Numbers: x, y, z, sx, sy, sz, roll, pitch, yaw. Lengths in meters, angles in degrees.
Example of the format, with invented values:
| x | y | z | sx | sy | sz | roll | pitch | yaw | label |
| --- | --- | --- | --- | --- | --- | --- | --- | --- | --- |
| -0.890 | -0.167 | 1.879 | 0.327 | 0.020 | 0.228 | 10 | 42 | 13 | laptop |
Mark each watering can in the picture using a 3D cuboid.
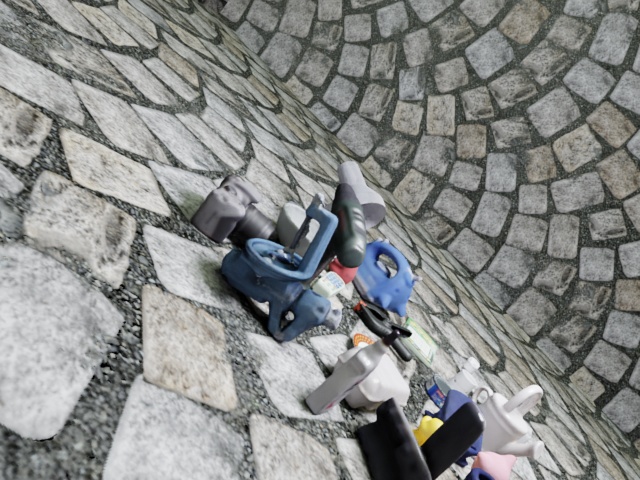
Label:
| x | y | z | sx | sy | sz | roll | pitch | yaw | label |
| --- | --- | --- | --- | --- | --- | --- | --- | --- | --- |
| 0.389 | 0.376 | 1.189 | 0.172 | 0.194 | 0.101 | 50 | 17 | 19 | watering can |

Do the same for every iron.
| x | y | z | sx | sy | sz | roll | pitch | yaw | label |
| --- | --- | --- | --- | --- | --- | --- | --- | --- | --- |
| 0.159 | 0.071 | 1.482 | 0.119 | 0.141 | 0.257 | 29 | 22 | -43 | iron |

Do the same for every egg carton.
| x | y | z | sx | sy | sz | roll | pitch | yaw | label |
| --- | --- | --- | --- | --- | --- | --- | --- | --- | --- |
| 0.091 | 0.246 | 1.001 | 0.151 | 0.069 | 0.107 | 26 | 24 | -49 | egg carton |

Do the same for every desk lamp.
| x | y | z | sx | sy | sz | roll | pitch | yaw | label |
| --- | --- | --- | --- | --- | --- | --- | --- | --- | --- |
| 0.045 | -0.086 | 1.461 | 0.118 | 0.213 | 0.202 | 26 | 24 | -49 | desk lamp |

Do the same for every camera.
| x | y | z | sx | sy | sz | roll | pitch | yaw | label |
| --- | --- | --- | --- | --- | --- | --- | --- | --- | --- |
| -0.150 | -0.047 | 1.081 | 0.137 | 0.100 | 0.143 | 42 | 16 | -9 | camera |

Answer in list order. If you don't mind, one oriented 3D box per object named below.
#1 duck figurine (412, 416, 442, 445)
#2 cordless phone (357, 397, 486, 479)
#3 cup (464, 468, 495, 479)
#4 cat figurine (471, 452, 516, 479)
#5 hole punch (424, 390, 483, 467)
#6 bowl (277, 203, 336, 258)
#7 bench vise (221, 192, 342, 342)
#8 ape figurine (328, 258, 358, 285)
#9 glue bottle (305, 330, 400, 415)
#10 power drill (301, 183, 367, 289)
| x | y | z | sx | sy | sz | roll | pitch | yaw | label |
| --- | --- | --- | --- | --- | --- | --- | --- | --- | --- |
| 0.174 | 0.336 | 0.949 | 0.078 | 0.086 | 0.104 | 41 | 16 | -12 | duck figurine |
| 0.158 | 0.285 | 0.855 | 0.094 | 0.185 | 0.147 | 32 | 20 | -37 | cordless phone |
| 0.246 | 0.425 | 0.890 | 0.118 | 0.095 | 0.091 | 38 | 17 | -22 | cup |
| 0.300 | 0.423 | 0.986 | 0.127 | 0.117 | 0.067 | 47 | 16 | 9 | cat figurine |
| 0.271 | 0.364 | 1.112 | 0.109 | 0.091 | 0.101 | 40 | 16 | -15 | hole punch |
| -0.040 | 0.000 | 1.285 | 0.168 | 0.074 | 0.167 | 41 | 16 | -14 | bowl |
| -0.028 | 0.042 | 0.941 | 0.208 | 0.219 | 0.121 | 41 | 16 | -13 | bench vise |
| 0.066 | 0.056 | 1.375 | 0.078 | 0.092 | 0.076 | 32 | 20 | -39 | ape figurine |
| 0.056 | 0.192 | 0.857 | 0.037 | 0.173 | 0.078 | 49 | 16 | 16 | glue bottle |
| 0.011 | 0.004 | 1.155 | 0.076 | 0.208 | 0.229 | 35 | 18 | -30 | power drill |
